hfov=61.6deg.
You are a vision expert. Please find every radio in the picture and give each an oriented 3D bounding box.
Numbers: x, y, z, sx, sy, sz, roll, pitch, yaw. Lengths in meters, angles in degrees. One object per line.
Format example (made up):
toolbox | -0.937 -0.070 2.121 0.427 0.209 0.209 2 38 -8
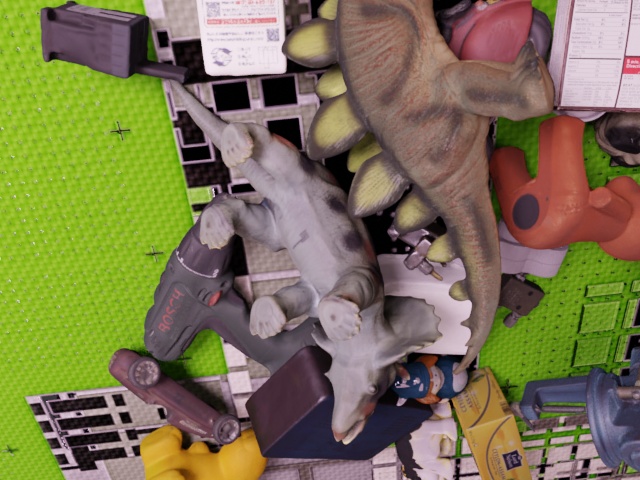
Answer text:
radio | 0.028 0.212 0.674 0.131 0.073 0.229 -44 137 21

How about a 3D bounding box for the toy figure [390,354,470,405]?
toy figure | 0.141 0.173 0.681 0.058 0.064 0.154 -40 151 25

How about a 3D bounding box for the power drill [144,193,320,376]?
power drill | -0.090 0.078 0.634 0.207 0.086 0.232 30 115 -23

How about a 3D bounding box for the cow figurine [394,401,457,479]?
cow figurine | 0.146 0.312 0.788 0.098 0.068 0.167 0 116 3

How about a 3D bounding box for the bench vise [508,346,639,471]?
bench vise | 0.370 0.202 0.705 0.241 0.224 0.128 -16 119 40

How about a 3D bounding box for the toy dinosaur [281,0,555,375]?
toy dinosaur | 0.088 -0.113 0.456 0.199 0.105 0.471 -21 90 29

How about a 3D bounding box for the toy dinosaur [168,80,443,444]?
toy dinosaur | -0.007 -0.004 0.548 0.131 0.192 0.405 -30 77 27

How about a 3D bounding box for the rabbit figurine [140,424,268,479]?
rabbit figurine | -0.150 0.336 0.757 0.173 0.122 0.162 -22 113 -14

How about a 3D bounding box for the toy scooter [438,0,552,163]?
toy scooter | 0.128 -0.154 0.525 0.135 0.075 0.183 15 121 -8

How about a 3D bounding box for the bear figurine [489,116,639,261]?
bear figurine | 0.291 -0.044 0.563 0.196 0.120 0.132 0 77 -19

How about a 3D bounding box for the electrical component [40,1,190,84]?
electrical component | -0.179 -0.177 0.486 0.119 0.075 0.047 10 119 -5

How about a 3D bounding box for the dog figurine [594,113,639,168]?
dog figurine | 0.400 -0.138 0.549 0.191 0.121 0.172 25 74 6

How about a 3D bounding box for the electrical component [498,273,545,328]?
electrical component | 0.253 0.069 0.686 0.063 0.021 0.094 24 114 -17

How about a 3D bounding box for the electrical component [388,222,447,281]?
electrical component | 0.113 0.003 0.601 0.078 0.102 0.045 27 110 7

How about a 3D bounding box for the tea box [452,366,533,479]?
tea box | 0.240 0.275 0.759 0.068 0.098 0.169 -20 117 6

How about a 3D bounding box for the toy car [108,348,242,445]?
toy car | -0.185 0.206 0.691 0.202 0.053 0.089 46 150 -25
